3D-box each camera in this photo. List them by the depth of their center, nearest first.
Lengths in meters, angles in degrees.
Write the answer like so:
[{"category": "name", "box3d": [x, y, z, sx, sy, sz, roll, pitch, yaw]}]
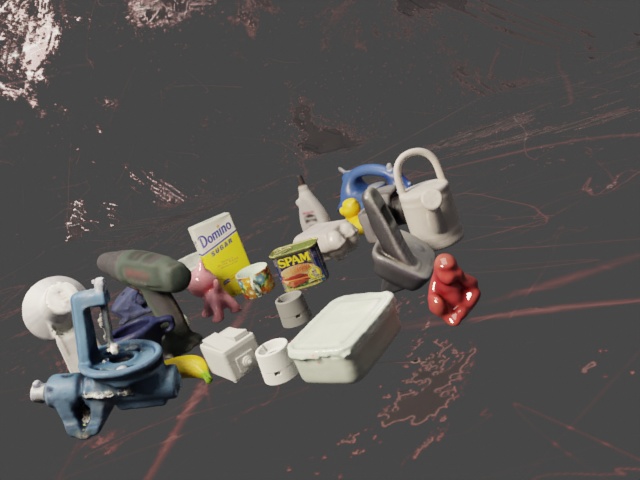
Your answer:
[{"category": "camera", "box3d": [0.171, -0.071, 1.287, 0.136, 0.101, 0.143, -11, 18, 31]}]

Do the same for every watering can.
[{"category": "watering can", "box3d": [0.206, -0.082, 1.097, 0.101, 0.194, 0.172, -25, 16, -15]}]

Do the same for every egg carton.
[{"category": "egg carton", "box3d": [0.012, 0.005, 1.289, 0.149, 0.069, 0.107, -7, 20, 41]}]

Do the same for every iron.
[{"category": "iron", "box3d": [0.151, -0.136, 1.463, 0.257, 0.141, 0.119, -5, 21, 45]}]

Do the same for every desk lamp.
[{"category": "desk lamp", "box3d": [-0.438, 0.167, 1.026, 0.118, 0.214, 0.202, -30, 18, -31]}]

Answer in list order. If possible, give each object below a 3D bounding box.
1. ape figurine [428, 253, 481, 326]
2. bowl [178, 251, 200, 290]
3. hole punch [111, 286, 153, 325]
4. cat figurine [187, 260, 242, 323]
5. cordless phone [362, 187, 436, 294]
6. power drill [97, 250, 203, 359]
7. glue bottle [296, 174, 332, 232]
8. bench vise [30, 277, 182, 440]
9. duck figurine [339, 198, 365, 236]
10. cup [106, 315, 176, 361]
[{"category": "ape figurine", "box3d": [0.184, 0.064, 0.811, 0.078, 0.092, 0.076, -19, 15, 4]}, {"category": "bowl", "box3d": [-0.293, 0.079, 1.418, 0.167, 0.075, 0.167, -19, 15, 6]}, {"category": "hole punch", "box3d": [-0.454, 0.140, 1.381, 0.101, 0.091, 0.108, -23, 15, -8]}, {"category": "cat figurine", "box3d": [-0.228, 0.099, 1.175, 0.067, 0.118, 0.127, -29, 17, -29]}, {"category": "cordless phone", "box3d": [0.128, -0.015, 0.979, 0.094, 0.185, 0.148, -15, 16, 20]}, {"category": "power drill", "box3d": [-0.309, 0.112, 1.062, 0.228, 0.208, 0.076, -8, 20, 39]}, {"category": "glue bottle", "box3d": [-0.026, -0.084, 1.451, 0.078, 0.173, 0.037, -13, 17, 27]}, {"category": "bench vise", "box3d": [-0.336, 0.177, 0.845, 0.208, 0.220, 0.121, -25, 16, -18]}, {"category": "duck figurine", "box3d": [0.086, -0.060, 1.388, 0.078, 0.086, 0.104, -30, 18, -31]}, {"category": "cup", "box3d": [-0.297, 0.188, 1.000, 0.118, 0.095, 0.091, -23, 15, -8]}]
